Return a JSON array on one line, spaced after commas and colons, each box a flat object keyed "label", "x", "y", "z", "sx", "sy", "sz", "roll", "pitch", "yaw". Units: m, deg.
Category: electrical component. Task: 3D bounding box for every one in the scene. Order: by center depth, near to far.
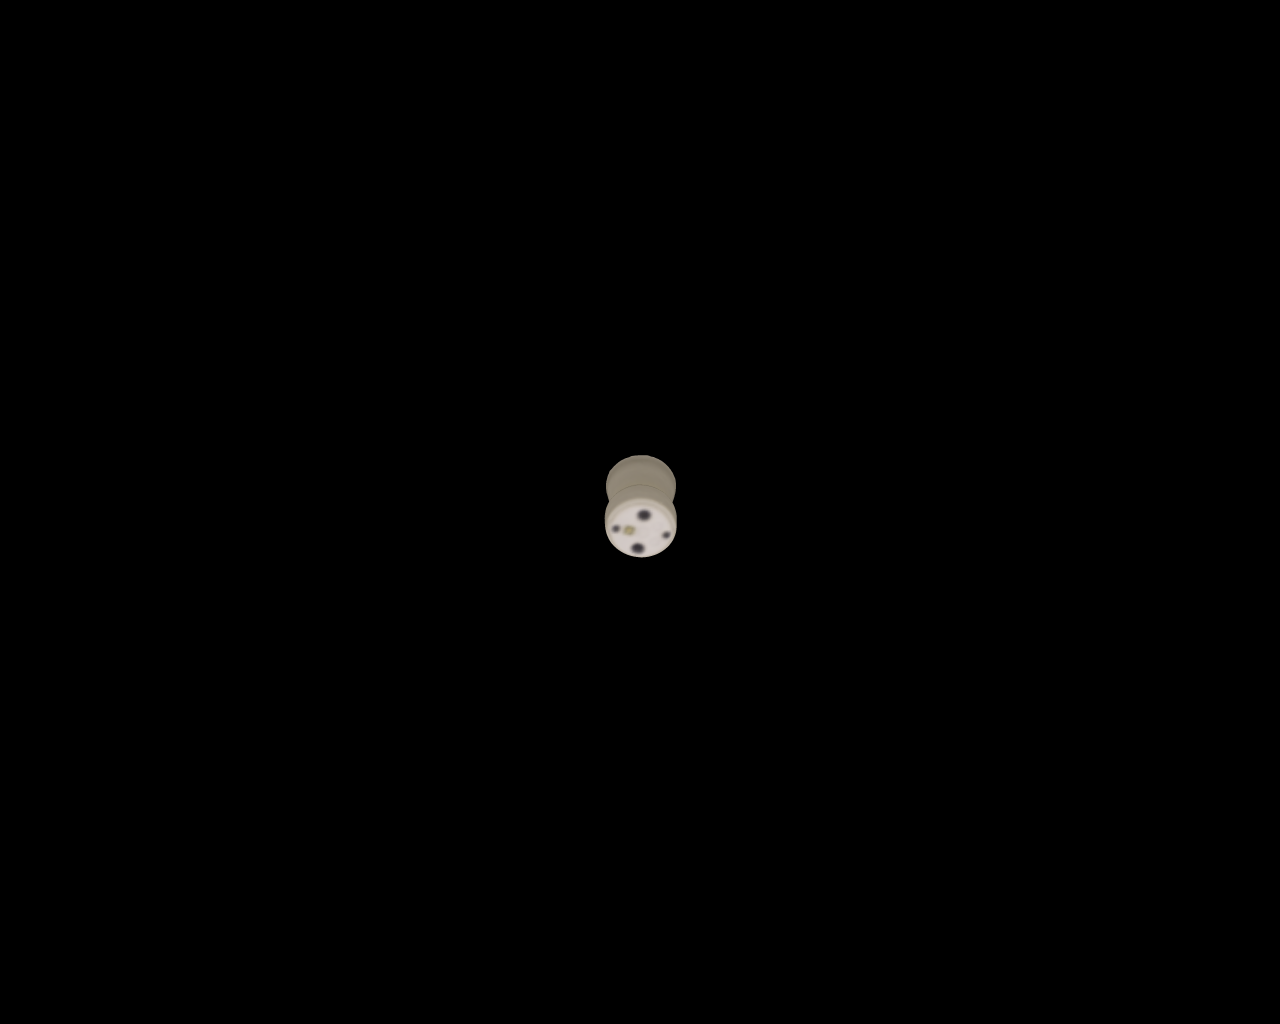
[{"label": "electrical component", "x": 0.001, "y": -0.003, "z": 0.650, "sx": 0.045, "sy": 0.044, "sz": 0.055, "roll": 0, "pitch": 32, "yaw": 0}]
